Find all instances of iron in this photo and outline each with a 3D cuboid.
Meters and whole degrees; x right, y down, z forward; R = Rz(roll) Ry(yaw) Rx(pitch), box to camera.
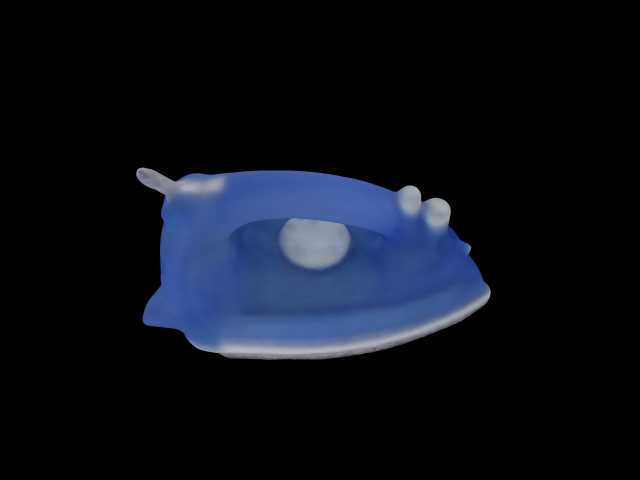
[{"bbox_3d":[0.004,0.001,0.400,0.258,0.141,0.118,0,53,0],"label":"iron"}]
